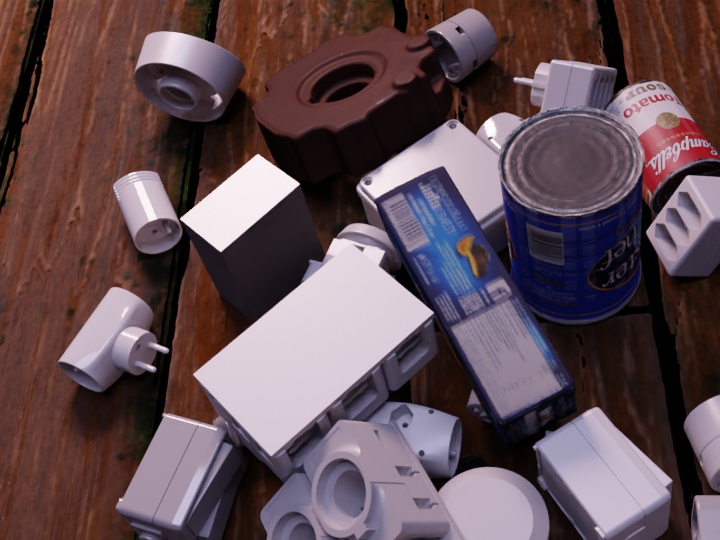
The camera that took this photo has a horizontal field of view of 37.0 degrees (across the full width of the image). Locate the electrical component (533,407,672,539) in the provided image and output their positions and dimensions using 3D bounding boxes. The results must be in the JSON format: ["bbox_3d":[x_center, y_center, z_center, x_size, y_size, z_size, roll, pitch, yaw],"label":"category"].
[{"bbox_3d":[0.163,0.140,0.729,0.061,0.061,0.096,-30,54,-9],"label":"electrical component"}]

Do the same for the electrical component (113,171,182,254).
[{"bbox_3d":[-0.193,-0.058,0.966,0.043,0.043,0.081,-26,53,-6],"label":"electrical component"}]

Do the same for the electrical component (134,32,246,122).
[{"bbox_3d":[-0.162,-0.187,1.021,0.099,0.099,0.064,9,64,19],"label":"electrical component"}]

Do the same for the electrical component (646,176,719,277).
[{"bbox_3d":[0.276,-0.033,0.830,0.077,0.065,0.047,1,49,-23],"label":"electrical component"}]

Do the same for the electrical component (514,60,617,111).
[{"bbox_3d":[0.170,-0.156,0.922,0.076,0.047,0.083,16,15,23],"label":"electrical component"}]

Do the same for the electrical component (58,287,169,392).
[{"bbox_3d":[-0.193,0.062,0.880,0.079,0.043,0.077,18,61,24],"label":"electrical component"}]

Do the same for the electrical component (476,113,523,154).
[{"bbox_3d":[0.152,-0.104,0.918,0.079,0.043,0.077,-31,54,-13],"label":"electrical component"}]

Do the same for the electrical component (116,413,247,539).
[{"bbox_3d":[-0.127,0.163,0.780,0.061,0.061,0.096,12,59,20],"label":"electrical component"}]

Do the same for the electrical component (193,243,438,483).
[{"bbox_3d":[-0.028,0.068,0.770,0.150,0.061,0.089,-40,59,-16],"label":"electrical component"}]

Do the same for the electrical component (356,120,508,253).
[{"bbox_3d":[0.072,-0.055,0.893,0.109,0.056,0.108,-35,55,-12],"label":"electrical component"}]

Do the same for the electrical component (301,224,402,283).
[{"bbox_3d":[0.000,0.000,0.871,0.078,0.058,0.057,14,62,23],"label":"electrical component"}]

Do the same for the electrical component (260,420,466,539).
[{"bbox_3d":[0.014,0.200,0.689,0.105,0.060,0.186,-51,50,24],"label":"electrical component"}]

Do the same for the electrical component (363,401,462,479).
[{"bbox_3d":[0.028,0.139,0.773,0.077,0.043,0.079,5,57,17],"label":"electrical component"}]

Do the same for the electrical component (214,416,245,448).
[{"bbox_3d":[-0.072,0.107,0.820,0.081,0.043,0.043,-18,53,0],"label":"electrical component"}]

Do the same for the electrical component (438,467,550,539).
[{"bbox_3d":[0.088,0.178,0.726,0.080,0.051,0.080,-6,54,9],"label":"electrical component"}]

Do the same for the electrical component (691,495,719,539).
[{"bbox_3d":[0.244,0.193,0.677,0.059,0.053,0.095,-2,55,12],"label":"electrical component"}]

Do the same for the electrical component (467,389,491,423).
[{"bbox_3d":[0.104,0.081,0.799,0.044,0.044,0.065,11,63,20],"label":"electrical component"}]

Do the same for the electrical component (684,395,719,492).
[{"bbox_3d":[0.253,0.116,0.731,0.055,0.055,0.047,-19,50,-1],"label":"electrical component"}]

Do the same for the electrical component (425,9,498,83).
[{"bbox_3d":[0.095,-0.210,1.001,0.047,0.055,0.055,-35,55,-17],"label":"electrical component"}]
